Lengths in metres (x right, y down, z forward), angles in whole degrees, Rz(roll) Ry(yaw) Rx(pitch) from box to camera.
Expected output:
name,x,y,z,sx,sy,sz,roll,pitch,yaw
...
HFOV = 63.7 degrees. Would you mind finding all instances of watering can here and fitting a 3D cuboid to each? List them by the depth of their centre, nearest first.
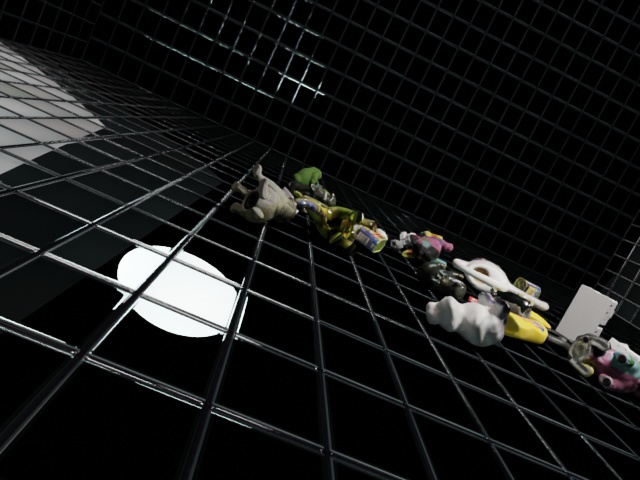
name,x,y,z,sx,sy,sz,roll,pitch,yaw
watering can,0.639,0.153,1.858,0.349,0.103,0.225,27,11,14

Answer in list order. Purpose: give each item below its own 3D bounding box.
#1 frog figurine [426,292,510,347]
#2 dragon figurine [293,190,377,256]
name,x,y,z,sx,sy,sz,roll,pitch,yaw
frog figurine,0.315,0.179,1.122,0.160,0.120,0.140,-13,28,-8
dragon figurine,0.004,-0.073,1.449,0.245,0.122,0.405,31,-1,45
